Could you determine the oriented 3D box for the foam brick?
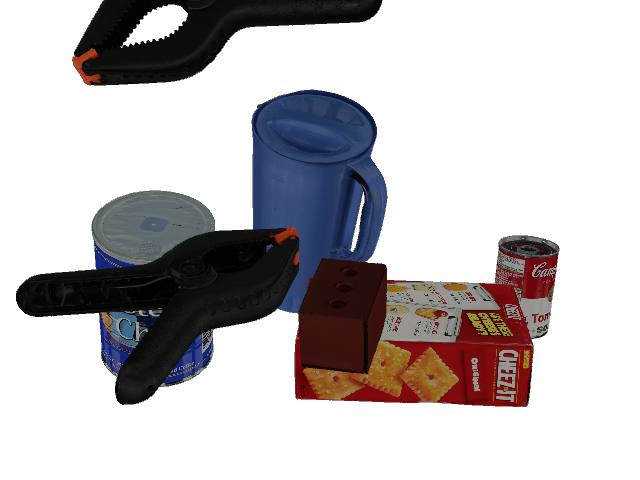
[{"bbox_3d":[0.018,0.056,0.803,0.053,0.051,0.078,5,32,12],"label":"foam brick"}]

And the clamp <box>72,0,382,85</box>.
[{"bbox_3d":[-0.073,-0.166,0.744,0.210,0.165,0.036,-39,-20,-8],"label":"clamp"}]

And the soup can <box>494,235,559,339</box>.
[{"bbox_3d":[0.231,0.053,1.214,0.068,0.102,0.068,3,19,-1],"label":"soup can"}]

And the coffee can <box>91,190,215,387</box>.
[{"bbox_3d":[-0.144,0.042,0.931,0.103,0.140,0.103,3,35,-2],"label":"coffee can"}]

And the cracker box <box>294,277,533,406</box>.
[{"bbox_3d":[0.087,0.097,1.034,0.213,0.072,0.164,2,18,3],"label":"cracker box"}]

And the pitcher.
[{"bbox_3d":[-0.009,-0.031,1.190,0.145,0.243,0.149,4,41,-3],"label":"pitcher"}]

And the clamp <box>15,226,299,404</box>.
[{"bbox_3d":[-0.075,0.036,0.614,0.171,0.039,0.120,-19,43,-27],"label":"clamp"}]
